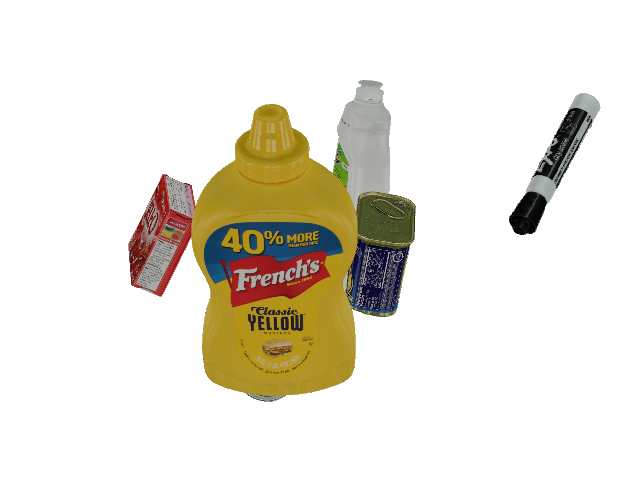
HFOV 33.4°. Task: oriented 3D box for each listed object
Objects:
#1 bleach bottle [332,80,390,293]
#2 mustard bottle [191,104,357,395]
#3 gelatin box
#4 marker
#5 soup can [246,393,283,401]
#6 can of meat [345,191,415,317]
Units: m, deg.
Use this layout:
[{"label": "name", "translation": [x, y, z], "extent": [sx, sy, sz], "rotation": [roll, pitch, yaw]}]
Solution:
[{"label": "bleach bottle", "translation": [0.046, -0.057, 1.232], "extent": [0.068, 0.251, 0.103], "rotation": [-2, 23, -20]}, {"label": "mustard bottle", "translation": [-0.026, 0.006, 0.627], "extent": [0.096, 0.192, 0.058], "rotation": [1, 38, 1]}, {"label": "gelatin box", "translation": [-0.133, -0.006, 0.889], "extent": [0.030, 0.073, 0.089], "rotation": [23, 17, -20]}, {"label": "marker", "translation": [0.157, -0.051, 0.714], "extent": [0.020, 0.121, 0.020], "rotation": [25, -28, 14]}, {"label": "soup can", "translation": [-0.051, 0.126, 1.169], "extent": [0.068, 0.068, 0.102], "rotation": [0, 16, 11]}, {"label": "can of meat", "translation": [0.056, 0.013, 1.033], "extent": [0.057, 0.084, 0.102], "rotation": [9, 28, 1]}]
